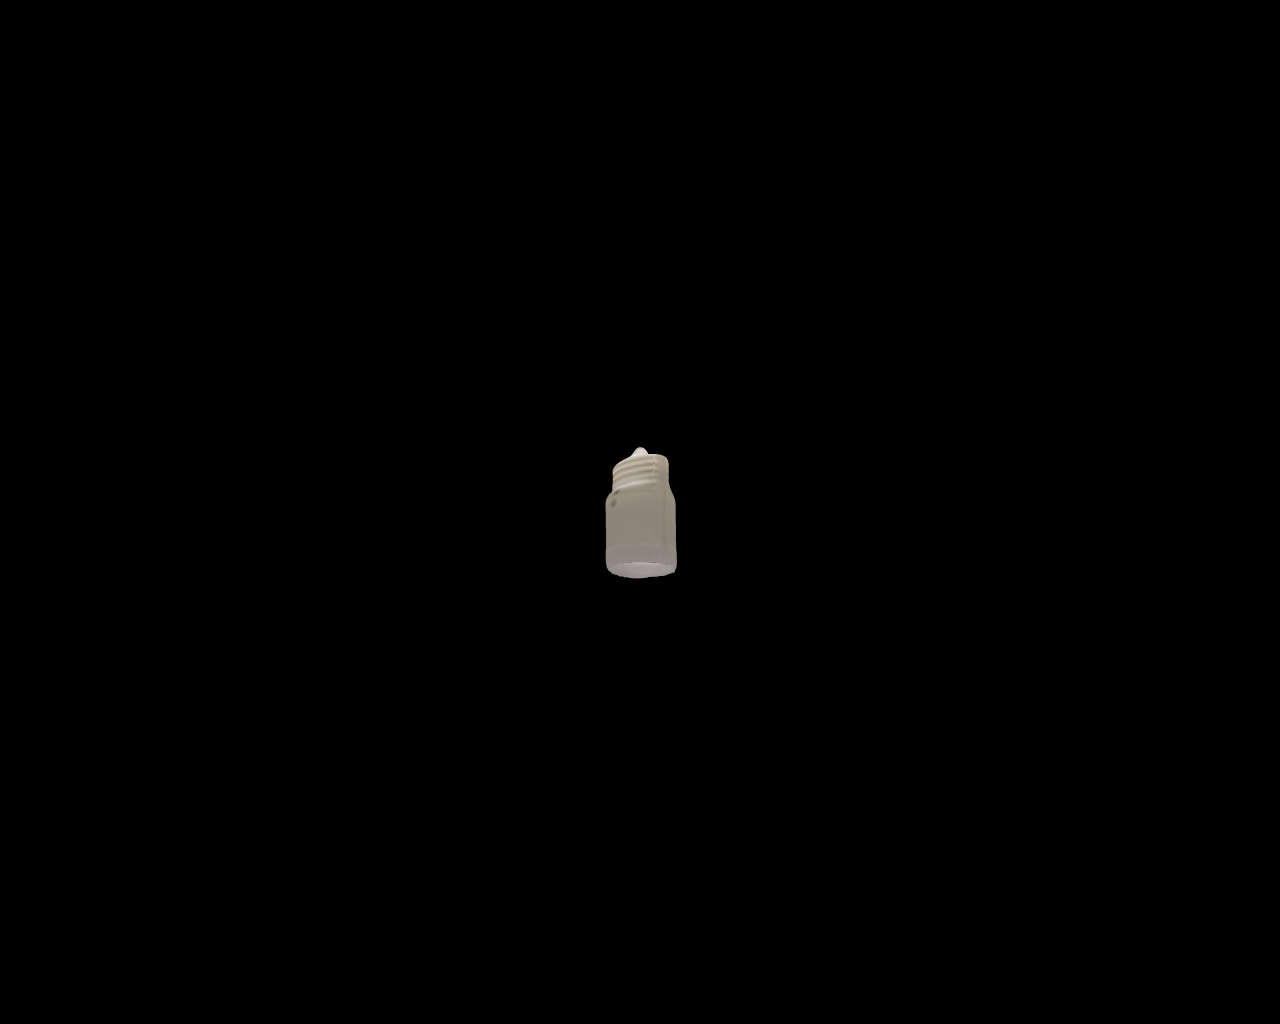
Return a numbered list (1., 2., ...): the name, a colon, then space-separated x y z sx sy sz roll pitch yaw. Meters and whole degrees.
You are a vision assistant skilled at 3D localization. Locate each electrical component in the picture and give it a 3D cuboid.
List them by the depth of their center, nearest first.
1. electrical component: 0.001 -0.003 0.650 0.043 0.081 0.043 0 -16 0
